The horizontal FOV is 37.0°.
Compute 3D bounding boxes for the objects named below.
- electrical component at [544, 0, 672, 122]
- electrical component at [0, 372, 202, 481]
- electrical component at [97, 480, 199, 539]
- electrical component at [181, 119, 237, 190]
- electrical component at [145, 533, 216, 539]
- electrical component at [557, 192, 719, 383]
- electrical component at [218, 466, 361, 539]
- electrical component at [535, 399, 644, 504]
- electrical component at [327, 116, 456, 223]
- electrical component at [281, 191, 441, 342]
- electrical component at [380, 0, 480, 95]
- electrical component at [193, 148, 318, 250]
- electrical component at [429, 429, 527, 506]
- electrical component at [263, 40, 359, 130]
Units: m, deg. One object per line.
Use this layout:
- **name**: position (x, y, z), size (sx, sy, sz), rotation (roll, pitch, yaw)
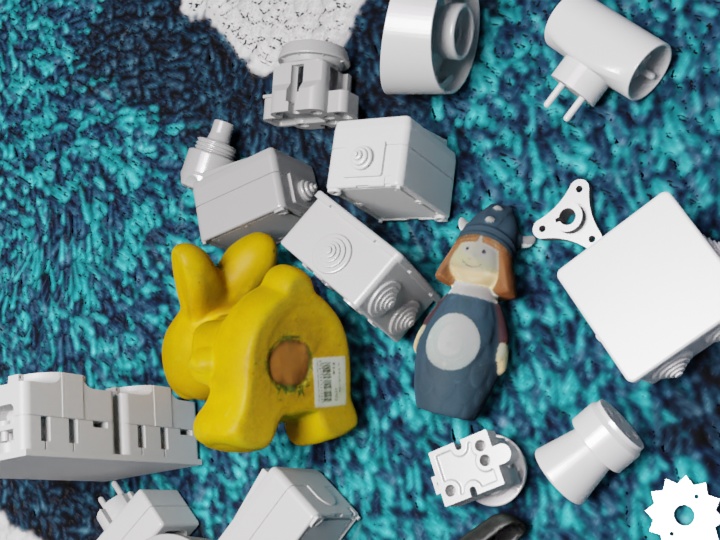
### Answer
- **electrical component**: position (0.158, -0.139, 0.739), size (0.077, 0.043, 0.079), rotation (43, 102, 31)
- **electrical component**: position (-0.223, 0.123, 0.824), size (0.105, 0.186, 0.060), rotation (-14, 72, 28)
- **electrical component**: position (-0.187, 0.205, 0.867), size (0.083, 0.047, 0.075), rotation (-50, 60, 13)
- **electrical component**: position (-0.123, -0.094, 0.897), size (0.043, 0.043, 0.062), rotation (16, 87, 33)
- **electrical component**: position (-0.128, 0.254, 0.813), size (0.108, 0.060, 0.108), rotation (-7, 76, 30)
- **electrical component**: position (0.190, 0.014, 0.683), size (0.100, 0.048, 0.099), rotation (-39, 62, 18)
- **electrical component**: position (-0.060, 0.194, 0.785), size (0.061, 0.062, 0.096), rotation (42, 102, 31)
- **electrical component**: position (0.147, 0.116, 0.688), size (0.055, 0.045, 0.045), rotation (-44, 61, 15)
- **electrical component**: position (0.021, -0.076, 0.775), size (0.062, 0.096, 0.061), rotation (0, 75, 31)
- **electrical component**: position (0.000, 0.000, 0.771), size (0.100, 0.100, 0.048), rotation (39, 88, 31)
- **electrical component**: position (0.047, -0.175, 0.784), size (0.064, 0.099, 0.099), rotation (11, 85, 26)
- **electrical component**: position (-0.076, -0.057, 0.850), size (0.096, 0.062, 0.061), rotation (-21, 69, 26)
- **electrical component**: position (0.082, 0.133, 0.717), size (0.066, 0.055, 0.048), rotation (-27, 67, 23)
- **electrical component**: position (-0.038, -0.146, 0.850), size (0.078, 0.058, 0.057), rotation (-1, 82, 31)
